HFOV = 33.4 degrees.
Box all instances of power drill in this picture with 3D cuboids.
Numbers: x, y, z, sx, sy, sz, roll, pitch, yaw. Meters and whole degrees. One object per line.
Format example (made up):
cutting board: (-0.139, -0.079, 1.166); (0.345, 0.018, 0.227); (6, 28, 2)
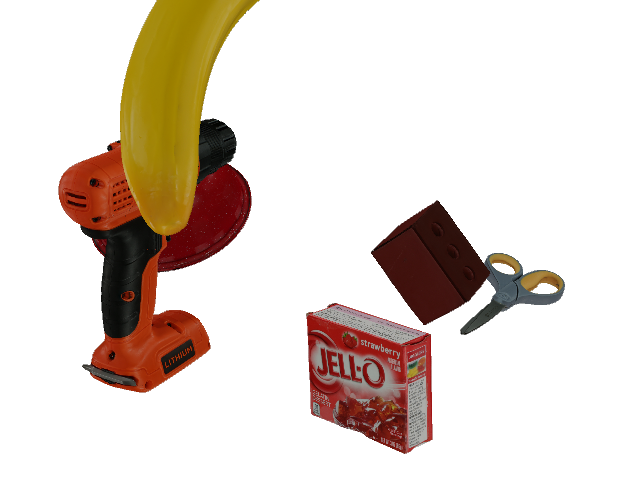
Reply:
power drill: (-0.124, 0.007, 0.819); (0.057, 0.188, 0.184); (12, 23, 29)

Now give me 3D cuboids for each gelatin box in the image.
gelatin box: (0.030, 0.087, 0.684); (0.030, 0.073, 0.089); (-17, 22, -41)

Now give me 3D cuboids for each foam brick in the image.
foam brick: (0.090, 0.019, 0.872); (0.051, 0.078, 0.052); (-33, 5, 39)

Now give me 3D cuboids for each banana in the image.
banana: (-0.050, -0.093, 0.498); (0.070, 0.197, 0.037); (22, -28, 14)

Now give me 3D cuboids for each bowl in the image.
bowl: (-0.150, -0.046, 1.025); (0.162, 0.162, 0.055); (0, -43, 12)

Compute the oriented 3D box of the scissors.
scissors: (0.174, 0.050, 1.086); (0.201, 0.016, 0.096); (-11, 37, -43)
